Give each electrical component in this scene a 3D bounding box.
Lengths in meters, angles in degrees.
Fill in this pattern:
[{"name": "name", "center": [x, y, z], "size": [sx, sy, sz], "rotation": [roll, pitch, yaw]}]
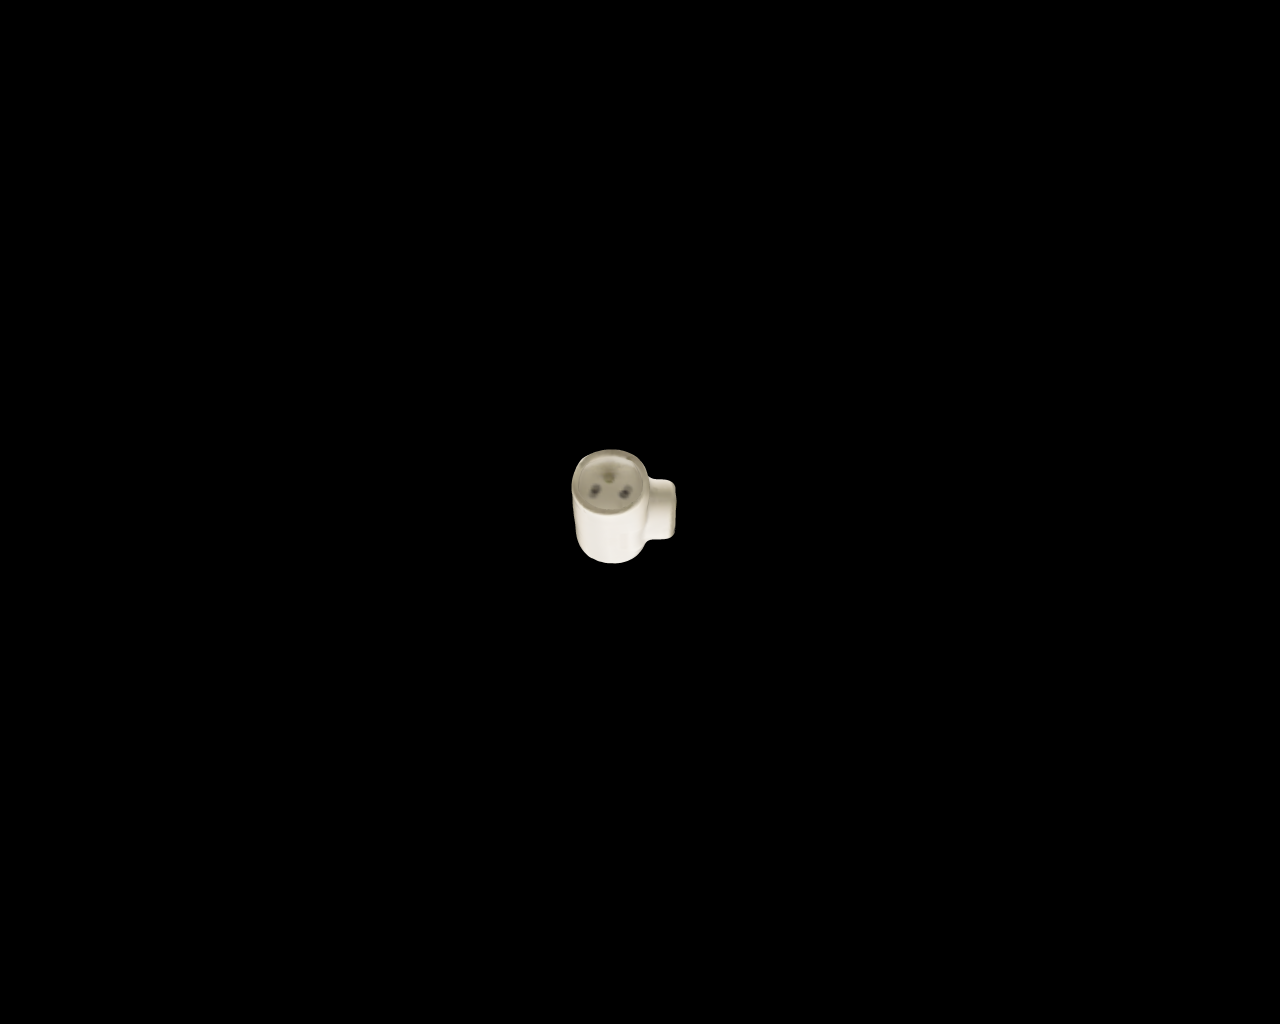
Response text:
[{"name": "electrical component", "center": [0.001, -0.003, 0.650], "size": [0.079, 0.043, 0.077], "rotation": [0, -25, 0]}]
